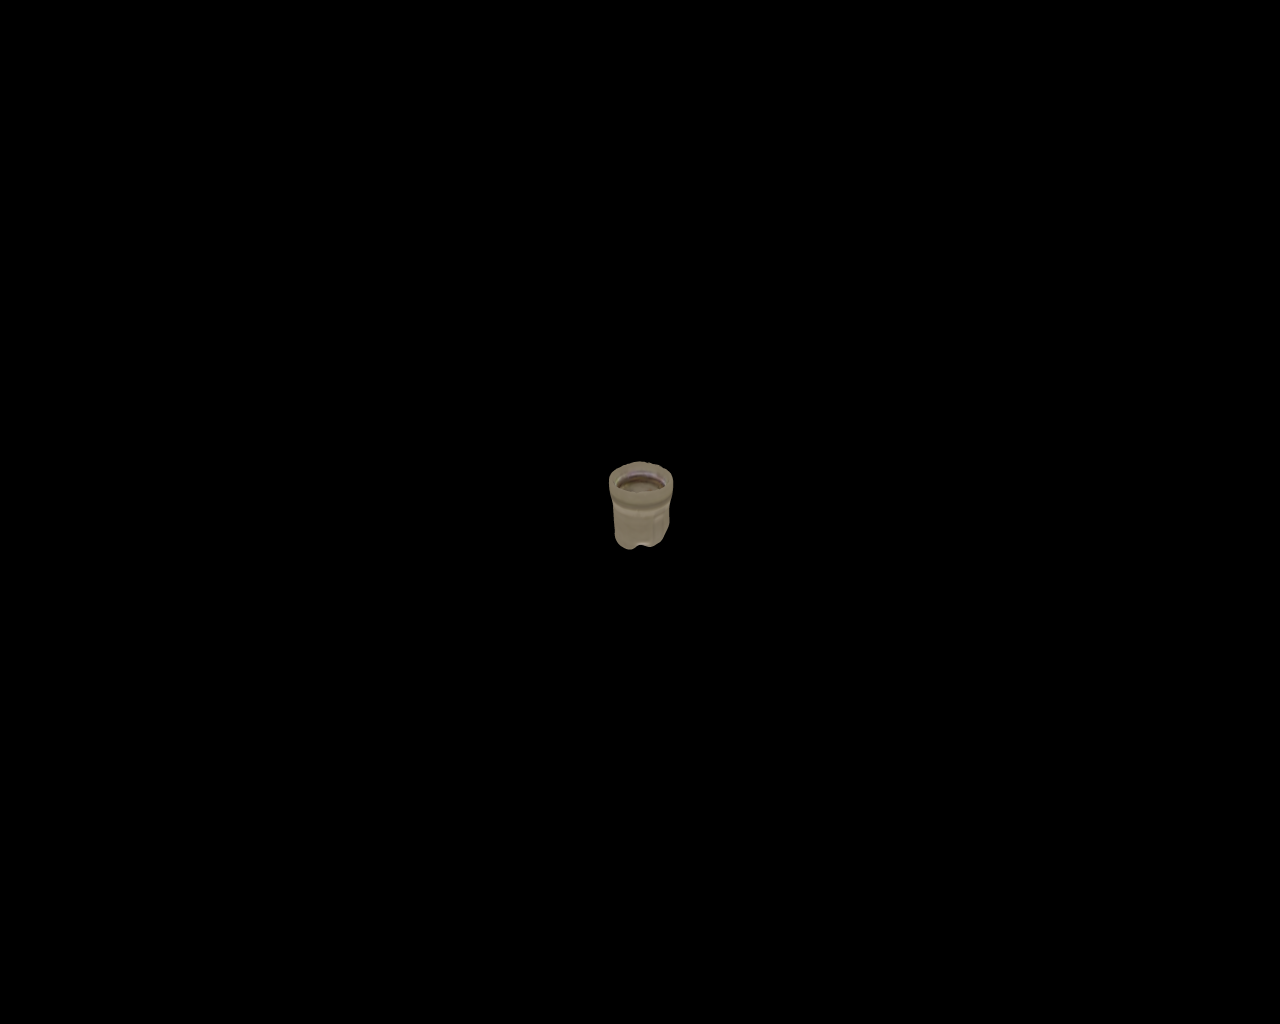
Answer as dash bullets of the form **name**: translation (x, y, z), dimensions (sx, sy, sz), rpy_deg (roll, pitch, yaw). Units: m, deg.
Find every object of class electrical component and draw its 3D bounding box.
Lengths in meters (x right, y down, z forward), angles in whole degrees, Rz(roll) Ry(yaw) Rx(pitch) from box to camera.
- **electrical component**: translation (0.001, -0.003, 0.650), dimensions (0.040, 0.046, 0.040), rpy_deg (0, 33, 0)
